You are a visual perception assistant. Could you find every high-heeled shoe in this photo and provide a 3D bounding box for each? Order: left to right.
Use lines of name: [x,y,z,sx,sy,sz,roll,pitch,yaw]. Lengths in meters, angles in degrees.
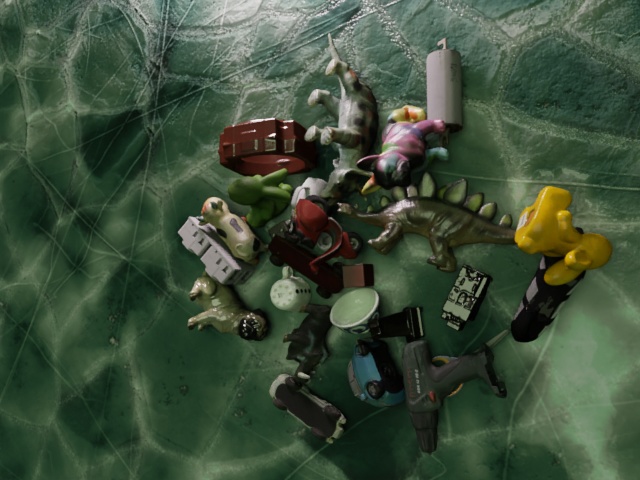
high-heeled shoe: [0.468,0.097,1.095,0.086,0.145,0.249,31,69,23]

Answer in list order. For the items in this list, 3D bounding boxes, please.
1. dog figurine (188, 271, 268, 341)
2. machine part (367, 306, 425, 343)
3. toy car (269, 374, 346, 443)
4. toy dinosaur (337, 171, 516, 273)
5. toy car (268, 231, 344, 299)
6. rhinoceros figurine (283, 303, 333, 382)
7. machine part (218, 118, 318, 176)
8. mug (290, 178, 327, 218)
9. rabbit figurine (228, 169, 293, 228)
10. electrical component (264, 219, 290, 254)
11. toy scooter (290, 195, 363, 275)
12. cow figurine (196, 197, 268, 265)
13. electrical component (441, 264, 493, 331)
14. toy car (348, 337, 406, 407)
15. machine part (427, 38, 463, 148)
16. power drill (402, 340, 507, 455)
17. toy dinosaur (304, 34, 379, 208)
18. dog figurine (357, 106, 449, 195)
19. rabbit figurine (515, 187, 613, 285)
dog figurine: [-0.217,0.161,1.341,0.191,0.121,0.172,1,89,8]
machine part: [0.169,0.186,1.166,0.039,0.139,0.084,-4,87,63]
toy car: [-0.030,0.392,1.258,0.202,0.056,0.073,32,91,20]
toy dinosaur: [0.267,-0.035,1.152,0.472,0.105,0.198,14,86,11]
toy car: [-0.029,0.055,1.268,0.202,0.053,0.089,33,114,4]
rhinoceros figurine: [-0.023,0.239,1.264,0.112,0.073,0.190,22,91,11]
machine part: [-0.121,-0.214,1.268,0.201,0.201,0.087,-6,79,22]
mug: [-0.026,-0.096,1.276,0.081,0.109,0.107,9,77,43]
rabbit figurine: [-0.142,-0.103,1.284,0.159,0.170,0.121,-14,81,21]
electrical component: [-0.091,-0.007,1.322,0.102,0.045,0.078,-25,78,18]
toy scooter: [-0.002,-0.004,1.192,0.184,0.075,0.135,44,71,-3]
cow figurine: [-0.224,-0.027,1.334,0.085,0.127,0.195,-44,74,10]
electrical component: [0.303,0.122,1.116,0.058,0.115,0.134,26,95,26]
toy car: [0.111,0.300,1.186,0.103,0.109,0.162,-41,62,32]
machine part: [0.275,-0.325,1.186,0.079,0.079,0.243,-1,85,22]
power drill: [0.275,0.312,1.116,0.207,0.086,0.232,-24,73,30]
toy dinosaur: [0.075,-0.276,1.237,0.131,0.192,0.404,-13,63,53]
dog figurine: [0.155,-0.185,1.136,0.219,0.108,0.192,-30,45,-20]
rabbit figurine: [0.464,0.002,1.001,0.173,0.162,0.121,26,140,-1]
